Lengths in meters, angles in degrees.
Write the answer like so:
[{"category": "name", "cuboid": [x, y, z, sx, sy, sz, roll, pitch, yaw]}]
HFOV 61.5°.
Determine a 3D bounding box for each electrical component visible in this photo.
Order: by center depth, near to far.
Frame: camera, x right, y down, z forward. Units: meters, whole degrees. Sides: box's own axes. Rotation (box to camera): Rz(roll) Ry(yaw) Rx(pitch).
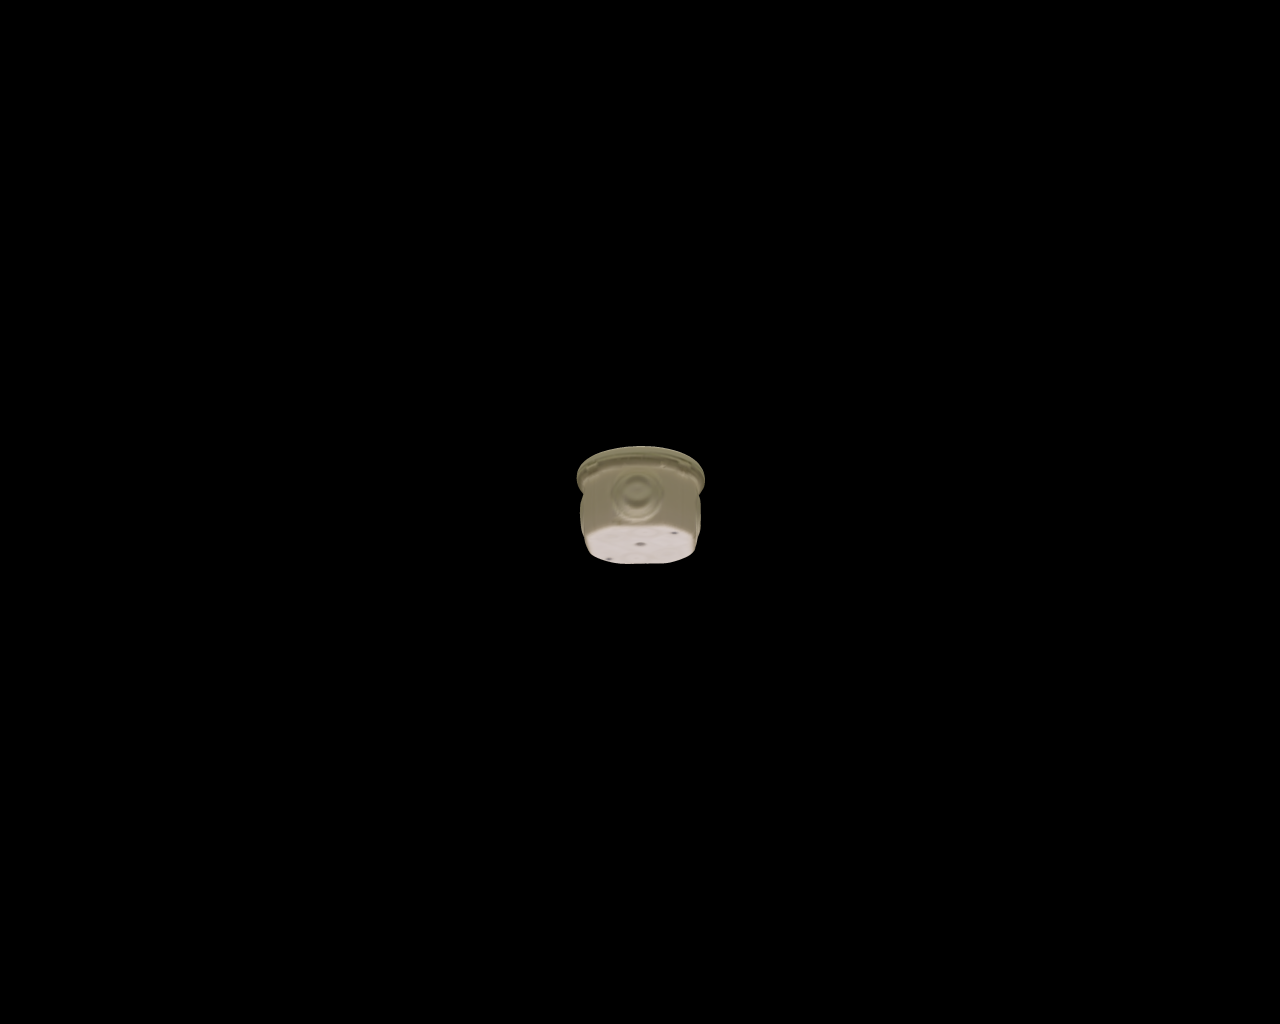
[{"category": "electrical component", "cuboid": [0.001, -0.003, 0.650, 0.080, 0.051, 0.080, 0, -23, 0]}]
